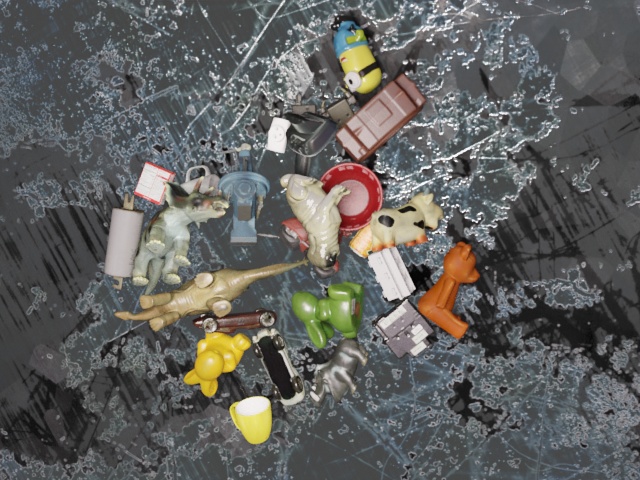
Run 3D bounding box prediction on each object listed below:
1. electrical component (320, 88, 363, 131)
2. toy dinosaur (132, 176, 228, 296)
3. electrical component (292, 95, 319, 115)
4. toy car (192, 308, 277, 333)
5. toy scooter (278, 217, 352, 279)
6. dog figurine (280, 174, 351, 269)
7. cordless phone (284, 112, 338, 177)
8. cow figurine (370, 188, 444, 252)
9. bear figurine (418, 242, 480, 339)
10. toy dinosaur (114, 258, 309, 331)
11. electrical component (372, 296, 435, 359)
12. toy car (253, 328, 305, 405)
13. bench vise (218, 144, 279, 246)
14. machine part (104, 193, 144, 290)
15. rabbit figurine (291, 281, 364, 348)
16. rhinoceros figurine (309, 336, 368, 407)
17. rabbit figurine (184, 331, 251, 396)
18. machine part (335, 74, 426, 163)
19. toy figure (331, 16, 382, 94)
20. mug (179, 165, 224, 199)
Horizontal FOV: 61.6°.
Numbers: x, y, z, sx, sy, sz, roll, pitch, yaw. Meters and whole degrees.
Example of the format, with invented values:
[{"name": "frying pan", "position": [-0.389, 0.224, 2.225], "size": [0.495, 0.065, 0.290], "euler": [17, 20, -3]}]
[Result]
[{"name": "electrical component", "position": [0.050, -0.311, 1.287], "size": [0.102, 0.045, 0.078], "euler": [-36, 118, 10]}, {"name": "toy dinosaur", "position": [-0.368, -0.006, 1.283], "size": [0.131, 0.405, 0.192], "euler": [23, 53, -27]}, {"name": "electrical component", "position": [-0.035, -0.306, 1.305], "size": [0.063, 0.021, 0.094], "euler": [-2, 96, 5]}, {"name": "toy car", "position": [-0.203, 0.197, 1.294], "size": [0.202, 0.089, 0.053], "euler": [-4, 95, -20]}, {"name": "toy scooter", "position": [-0.003, -0.004, 1.296], "size": [0.135, 0.075, 0.184], "euler": [-43, 75, -16]}, {"name": "dog figurine", "position": [-0.025, -0.042, 1.211], "size": [0.173, 0.121, 0.190], "euler": [18, 94, 20]}, {"name": "cordless phone", "position": [-0.029, -0.197, 1.245], "size": [0.089, 0.147, 0.184], "euler": [-6, 113, -26]}, {"name": "cow figurine", "position": [0.202, -0.048, 1.243], "size": [0.195, 0.085, 0.127], "euler": [-11, 89, -27]}, {"name": "bear figurine", "position": [0.320, 0.109, 1.253], "size": [0.132, 0.120, 0.196], "euler": [35, 92, -1]}, {"name": "toy dinosaur", "position": [-0.250, 0.118, 1.269], "size": [0.472, 0.198, 0.105], "euler": [-14, 94, 1]}, {"name": "electrical component", "position": [0.208, 0.219, 1.300], "size": [0.115, 0.058, 0.134], "euler": [-38, 90, 9]}, {"name": "toy car", "position": [-0.103, 0.315, 1.342], "size": [0.073, 0.056, 0.201], "euler": [-24, 90, 13]}, {"name": "bench vise", "position": [-0.176, -0.113, 1.278], "size": [0.129, 0.223, 0.240], "euler": [-5, 64, 2]}, {"name": "machine part", "position": [-0.492, 0.005, 1.349], "size": [0.079, 0.079, 0.243], "euler": [10, 94, 5]}, {"name": "rabbit figurine", "position": [0.014, 0.173, 1.307], "size": [0.170, 0.121, 0.159], "euler": [2, 101, 24]}, {"name": "rhinoceros figurine", "position": [0.043, 0.328, 1.317], "size": [0.112, 0.073, 0.190], "euler": [29, 96, 2]}, {"name": "rabbit figurine", "position": [-0.263, 0.289, 1.298], "size": [0.122, 0.173, 0.162], "euler": [34, 93, -1]}, {"name": "machine part", "position": [0.135, -0.264, 1.200], "size": [0.201, 0.201, 0.087], "euler": [-41, 93, 7]}, {"name": "toy figure", "position": [0.084, -0.432, 1.255], "size": [0.089, 0.082, 0.180], "euler": [-16, 90, 9]}, {"name": "mug", "position": [-0.304, -0.124, 1.318], "size": [0.107, 0.081, 0.109], "euler": [-9, 102, 15]}]
